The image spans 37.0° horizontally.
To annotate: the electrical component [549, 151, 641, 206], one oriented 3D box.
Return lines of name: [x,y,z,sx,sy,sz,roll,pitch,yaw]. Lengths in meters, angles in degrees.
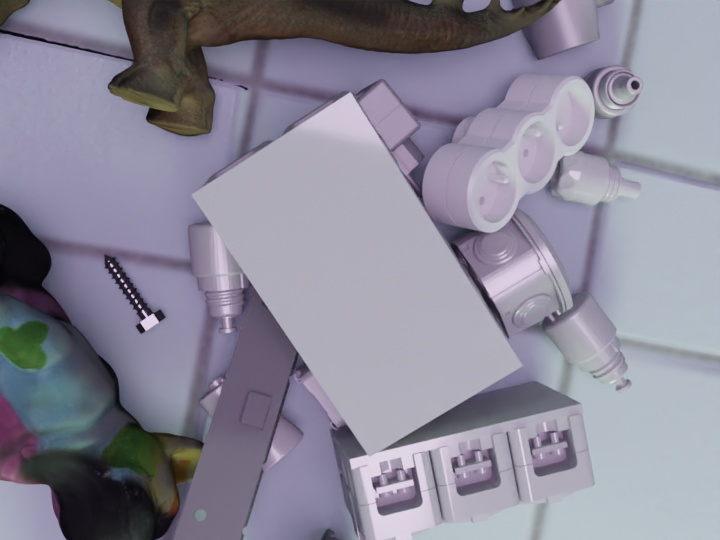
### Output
electrical component: [0.162,-0.060,0.734,0.061,0.035,0.035,11,91,-12]

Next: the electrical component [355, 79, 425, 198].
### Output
electrical component: [0.015,-0.076,0.693,0.047,0.066,0.076,-41,99,-5]

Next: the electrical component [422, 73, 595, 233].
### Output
electrical component: [0.086,-0.080,0.703,0.138,0.074,0.052,-43,127,-29]

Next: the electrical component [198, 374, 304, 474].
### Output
electrical component: [-0.074,0.097,0.701,0.044,0.044,0.065,-40,94,-5]

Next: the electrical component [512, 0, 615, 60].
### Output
electrical component: [0.144,-0.189,0.718,0.079,0.043,0.077,-20,96,-8]

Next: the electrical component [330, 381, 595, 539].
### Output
electrical component: [0.065,0.125,0.700,0.150,0.089,0.061,-12,95,-9]

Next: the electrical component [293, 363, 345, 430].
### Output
electrical component: [-0.006,0.067,0.710,0.064,0.042,0.081,-37,98,-2]

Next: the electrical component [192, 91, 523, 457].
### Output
electrical component: [0.000,0.000,0.640,0.105,0.060,0.186,-32,101,7]

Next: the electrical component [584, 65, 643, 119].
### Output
electrical component: [0.171,-0.120,0.718,0.035,0.061,0.035,-1,93,-9]

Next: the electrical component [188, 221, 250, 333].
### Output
electrical component: [-0.088,0.001,0.693,0.040,0.040,0.078,-5,94,-9]

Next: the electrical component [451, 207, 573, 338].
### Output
electrical component: [0.100,0.001,0.705,0.051,0.080,0.080,-30,98,-1]

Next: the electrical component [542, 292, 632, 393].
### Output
electrical component: [0.159,0.051,0.737,0.040,0.040,0.078,-39,99,-5]

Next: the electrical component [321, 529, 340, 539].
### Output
electrical component: [-0.024,0.223,0.688,0.048,0.099,0.099,30,88,3]
